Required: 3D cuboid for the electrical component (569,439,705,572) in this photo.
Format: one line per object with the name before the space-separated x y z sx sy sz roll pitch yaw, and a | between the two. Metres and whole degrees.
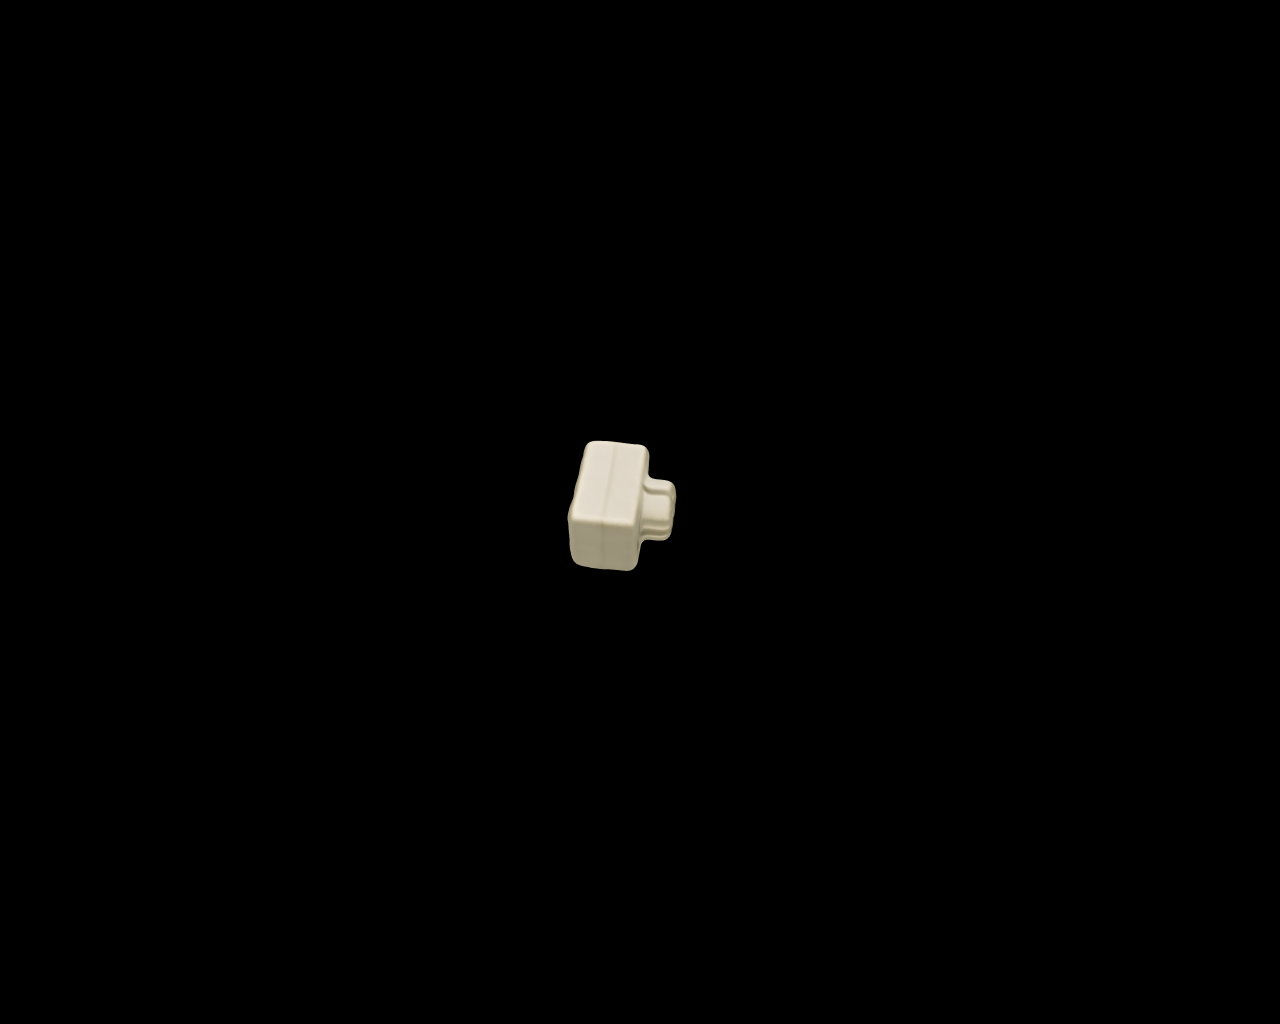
electrical component | 0.001 -0.003 0.650 0.077 0.066 0.047 5 -39 4
